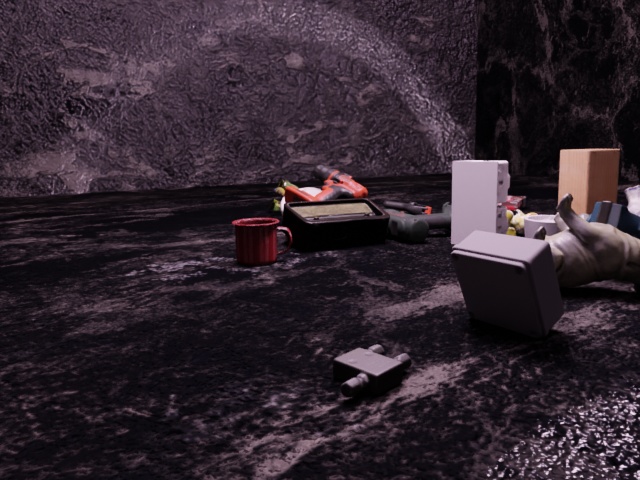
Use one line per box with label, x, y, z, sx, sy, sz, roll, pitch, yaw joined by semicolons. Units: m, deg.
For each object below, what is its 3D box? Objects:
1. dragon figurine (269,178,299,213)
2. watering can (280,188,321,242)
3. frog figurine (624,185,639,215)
dragon figurine;-0.038;-0.124;1.735;0.242;0.121;0.414;15;10;-9
watering can;0.004;-0.069;1.371;0.224;0.102;0.354;1;25;-2
frog figurine;0.845;-0.060;1.290;0.137;0.119;0.163;7;45;-1
